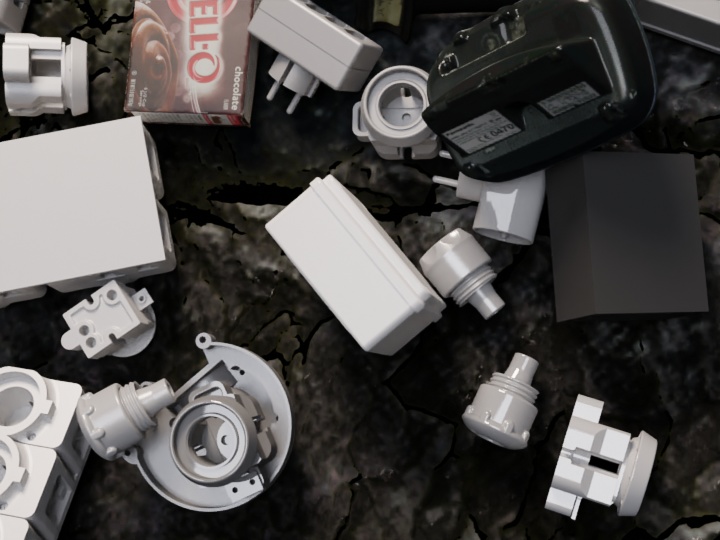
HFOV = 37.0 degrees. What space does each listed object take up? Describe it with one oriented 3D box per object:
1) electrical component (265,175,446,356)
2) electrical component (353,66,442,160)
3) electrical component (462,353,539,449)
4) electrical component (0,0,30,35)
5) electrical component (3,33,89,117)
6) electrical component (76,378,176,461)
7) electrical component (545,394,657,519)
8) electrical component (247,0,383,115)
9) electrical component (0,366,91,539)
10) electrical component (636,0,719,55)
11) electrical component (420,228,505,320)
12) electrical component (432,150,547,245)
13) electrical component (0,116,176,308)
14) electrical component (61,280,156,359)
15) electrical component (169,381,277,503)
[{"bbox_3d":[0.000,0.000,0.724,0.056,0.109,0.108,-40,78,4],"label":"electrical component"},{"bbox_3d":[0.032,-0.111,0.760,0.078,0.057,0.058,0,82,9],"label":"electrical component"},{"bbox_3d":[0.101,0.087,0.730,0.048,0.048,0.062,24,80,11],"label":"electrical component"},{"bbox_3d":[-0.304,-0.223,0.828,0.095,0.054,0.059,13,84,10],"label":"electrical component"},{"bbox_3d":[-0.232,-0.144,0.799,0.057,0.078,0.058,0,82,-13],"label":"electrical component"},{"bbox_3d":[-0.154,0.094,0.718,0.062,0.048,0.048,-28,79,-3],"label":"electrical component"},{"bbox_3d":[0.161,0.128,0.708,0.057,0.058,0.078,17,85,13],"label":"electrical component"},{"bbox_3d":[-0.041,-0.151,0.781,0.083,0.047,0.075,35,107,12],"label":"electrical component"},{"bbox_3d":[-0.250,0.147,0.735,0.089,0.061,0.150,8,57,10],"label":"electrical component"},{"bbox_3d":[0.229,-0.220,0.745,0.109,0.056,0.108,23,86,11],"label":"electrical component"},{"bbox_3d":[0.074,0.005,0.745,0.043,0.043,0.062,-39,80,2],"label":"electrical component"},{"bbox_3d":[0.091,-0.064,0.751,0.079,0.044,0.077,14,85,10],"label":"electrical component"},{"bbox_3d":[-0.236,-0.035,0.777,0.186,0.060,0.105,-11,81,-2],"label":"electrical component"},{"bbox_3d":[-0.175,0.037,0.772,0.066,0.055,0.048,-34,79,3],"label":"electrical component"},{"bbox_3d":[-0.090,0.111,0.698,0.058,0.057,0.078,-26,79,5],"label":"electrical component"}]
